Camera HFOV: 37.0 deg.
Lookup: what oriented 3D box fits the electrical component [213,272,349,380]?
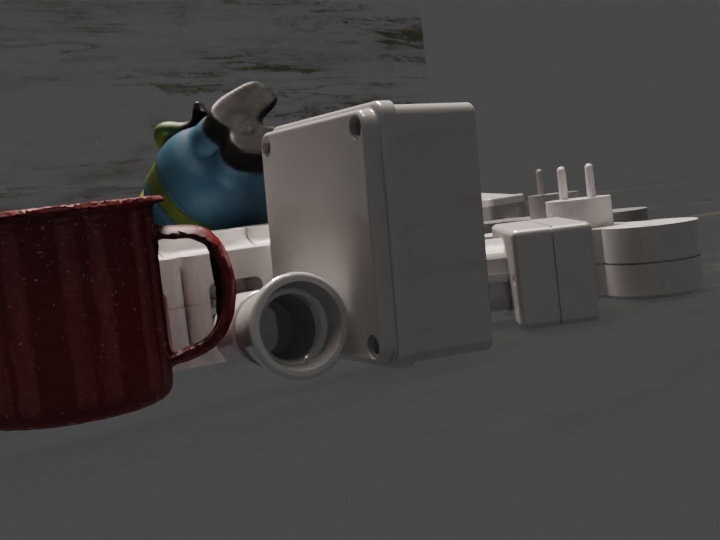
[{"bbox_3d":[-0.038,0.025,0.464,0.044,0.044,0.065,-9,0,-27],"label":"electrical component"}]

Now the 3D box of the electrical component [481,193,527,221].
[{"bbox_3d":[0.110,-0.043,0.986,0.096,0.061,0.062,-3,5,38],"label":"electrical component"}]

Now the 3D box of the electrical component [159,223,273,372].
[{"bbox_3d":[-0.083,0.012,0.556,0.150,0.061,0.089,-9,5,-31],"label":"electrical component"}]

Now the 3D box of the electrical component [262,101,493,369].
[{"bbox_3d":[0.005,-0.016,0.485,0.056,0.108,0.109,-6,4,-28],"label":"electrical component"}]

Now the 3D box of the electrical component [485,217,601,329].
[{"bbox_3d":[0.073,0.002,0.543,0.076,0.047,0.083,-7,4,1],"label":"electrical component"}]

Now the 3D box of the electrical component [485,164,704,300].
[{"bbox_3d":[0.125,-0.023,0.611,0.052,0.073,0.138,-11,6,-43],"label":"electrical component"}]

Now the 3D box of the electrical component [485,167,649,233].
[{"bbox_3d":[0.143,-0.038,0.789,0.138,0.073,0.052,-3,5,39],"label":"electrical component"}]
